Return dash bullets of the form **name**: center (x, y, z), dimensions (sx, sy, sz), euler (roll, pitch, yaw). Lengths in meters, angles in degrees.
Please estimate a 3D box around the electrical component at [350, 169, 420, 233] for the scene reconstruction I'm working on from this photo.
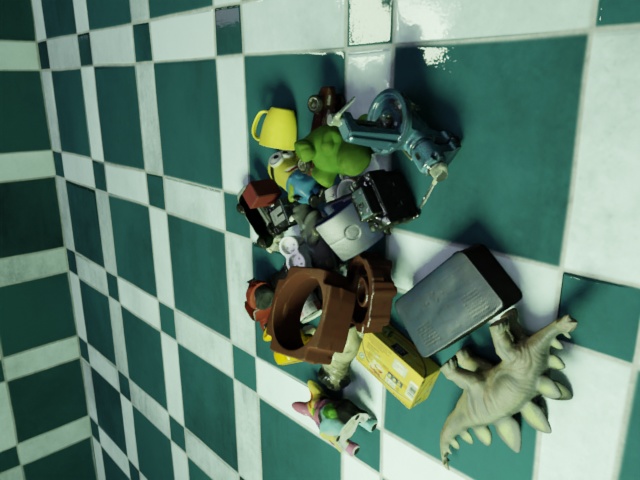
- **electrical component**: center (0.123, -0.078, 1.062), dimensions (0.058, 0.134, 0.115), euler (-35, 76, 45)

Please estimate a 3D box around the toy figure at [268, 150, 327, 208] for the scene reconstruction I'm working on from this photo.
- **toy figure**: center (-0.060, -0.143, 1.286), dimensions (0.180, 0.082, 0.089), euler (45, 131, 26)

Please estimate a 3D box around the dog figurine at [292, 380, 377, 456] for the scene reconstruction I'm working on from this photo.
- **dog figurine**: center (0.015, 0.418, 1.311), dimensions (0.219, 0.108, 0.191), euler (23, 162, 40)

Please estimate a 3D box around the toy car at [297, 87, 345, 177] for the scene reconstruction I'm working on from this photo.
- **toy car**: center (0.006, -0.233, 1.181), dimensions (0.053, 0.089, 0.202), euler (35, 123, 37)

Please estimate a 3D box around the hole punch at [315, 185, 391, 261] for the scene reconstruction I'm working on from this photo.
- **hole punch**: center (0.064, -0.029, 1.114), dimensions (0.116, 0.092, 0.142), euler (-22, 116, 38)

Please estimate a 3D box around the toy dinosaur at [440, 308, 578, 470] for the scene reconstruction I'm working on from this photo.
- **toy dinosaur**: center (0.317, 0.279, 0.978), dimensions (0.199, 0.105, 0.471), euler (51, 138, 20)

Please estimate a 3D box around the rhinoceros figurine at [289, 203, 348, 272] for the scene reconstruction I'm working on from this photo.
- **rhinoceros figurine**: center (-0.003, -0.004, 1.274), dimensions (0.190, 0.073, 0.112), euler (63, 151, 7)

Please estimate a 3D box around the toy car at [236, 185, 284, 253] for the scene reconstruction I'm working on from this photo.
- **toy car**: center (-0.159, -0.058, 1.439), dimensions (0.073, 0.056, 0.202), euler (-47, 68, 38)

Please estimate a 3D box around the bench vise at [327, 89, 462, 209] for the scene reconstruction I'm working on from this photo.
- **bench vise**: center (0.126, -0.186, 0.964), dimensions (0.129, 0.240, 0.224), euler (-48, 50, 48)

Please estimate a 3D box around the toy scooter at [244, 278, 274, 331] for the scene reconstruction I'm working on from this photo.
- **toy scooter**: center (-0.170, 0.171, 1.491), dimensions (0.135, 0.075, 0.183), euler (42, 147, 47)

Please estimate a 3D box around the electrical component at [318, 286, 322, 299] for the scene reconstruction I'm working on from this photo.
- **electrical component**: center (0.024, 0.127, 1.314), dimensions (0.063, 0.021, 0.094), euler (9, 107, 46)

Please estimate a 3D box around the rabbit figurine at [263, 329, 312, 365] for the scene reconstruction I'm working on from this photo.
- **rabbit figurine**: center (-0.076, 0.234, 1.407), dimensions (0.162, 0.122, 0.173), euler (-30, 69, 59)

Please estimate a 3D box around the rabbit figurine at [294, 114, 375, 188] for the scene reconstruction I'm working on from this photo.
- **rabbit figurine**: center (0.056, -0.173, 1.091), dimensions (0.170, 0.159, 0.121), euler (35, 156, 58)

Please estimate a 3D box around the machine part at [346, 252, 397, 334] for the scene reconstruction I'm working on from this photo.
- **machine part**: center (0.104, 0.110, 1.148), dimensions (0.179, 0.056, 0.179), euler (-178, 90, -73)

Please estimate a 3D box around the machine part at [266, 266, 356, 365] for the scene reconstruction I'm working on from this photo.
- **machine part**: center (-0.021, 0.163, 1.182), dimensions (0.201, 0.087, 0.201), euler (1, 73, 51)

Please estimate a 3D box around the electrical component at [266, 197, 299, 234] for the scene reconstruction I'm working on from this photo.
- **electrical component**: center (-0.079, -0.069, 1.353), dimensions (0.119, 0.048, 0.075), euler (-25, 83, 50)

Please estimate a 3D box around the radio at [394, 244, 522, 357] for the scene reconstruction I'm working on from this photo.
- **radio**: center (0.253, 0.117, 1.024), dimensions (0.229, 0.073, 0.131), euler (-48, 65, 42)

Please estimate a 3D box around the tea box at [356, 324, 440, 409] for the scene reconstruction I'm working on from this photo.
- **tea box**: center (0.166, 0.266, 1.163), dimensions (0.170, 0.068, 0.098), euler (41, 128, 34)

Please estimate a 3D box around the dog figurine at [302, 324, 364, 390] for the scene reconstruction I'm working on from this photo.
- **dog figurine**: center (0.061, 0.274, 1.273), dimensions (0.172, 0.121, 0.190), euler (4, 117, 53)

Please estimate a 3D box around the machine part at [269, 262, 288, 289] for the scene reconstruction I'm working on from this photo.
- **machine part**: center (-0.097, 0.105, 1.427), dimensions (0.084, 0.039, 0.138), euler (62, 145, 27)
